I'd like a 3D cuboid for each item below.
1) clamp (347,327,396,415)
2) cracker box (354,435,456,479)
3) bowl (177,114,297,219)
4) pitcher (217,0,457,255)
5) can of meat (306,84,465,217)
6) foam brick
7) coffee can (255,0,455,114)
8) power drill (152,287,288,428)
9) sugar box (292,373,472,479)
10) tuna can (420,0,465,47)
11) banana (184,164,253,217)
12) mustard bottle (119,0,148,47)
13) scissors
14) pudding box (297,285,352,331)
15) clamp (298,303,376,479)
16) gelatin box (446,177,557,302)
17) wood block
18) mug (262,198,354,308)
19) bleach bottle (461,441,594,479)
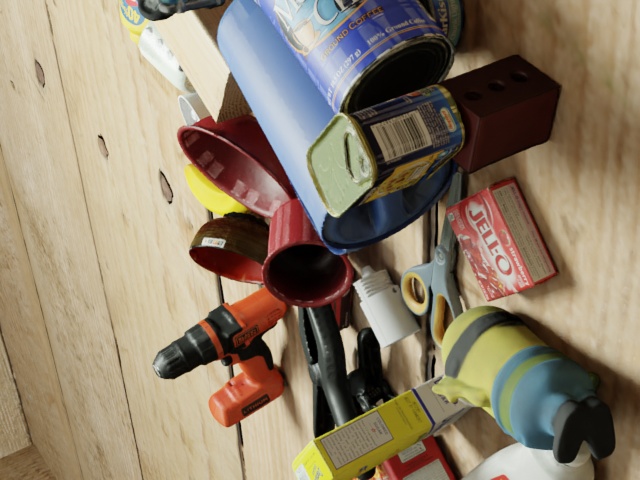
[{"bbox_3d":[0.057,0.162,1.171,0.120,0.039,0.172,66,155,8],"label":"clamp"},{"bbox_3d":[0.115,0.326,1.154,0.214,0.072,0.164,62,155,10],"label":"cracker box"},{"bbox_3d":[-0.076,-0.090,1.167,0.162,0.055,0.162,32,163,11],"label":"bowl"},{"bbox_3d":[0.002,-0.113,0.960,0.243,0.149,0.144,58,-167,27],"label":"pitcher"},{"bbox_3d":[0.048,-0.065,0.777,0.057,0.083,0.102,66,158,8],"label":"can of meat"},{"bbox_3d":[0.127,-0.094,0.787,0.053,0.078,0.051,47,150,37],"label":"foam brick"},{"bbox_3d":[0.023,-0.168,0.818,0.140,0.102,0.103,57,153,22],"label":"coffee can"},{"bbox_3d":[-0.118,0.161,1.367,0.057,0.184,0.188,48,158,35],"label":"power drill"},{"bbox_3d":[0.064,0.183,1.016,0.048,0.176,0.093,61,155,17],"label":"sugar box"},{"bbox_3d":[0.078,-0.186,0.859,0.086,0.033,0.086,44,146,41],"label":"tuna can"},{"bbox_3d":[-0.121,-0.062,1.345,0.198,0.037,0.069,8,106,61],"label":"banana"},{"bbox_3d":[-0.215,-0.311,1.300,0.096,0.058,0.192,47,148,34],"label":"mustard bottle"},{"bbox_3d":[0.104,0.012,0.988,0.096,0.016,0.202,34,139,49],"label":"scissors"},{"bbox_3d":[-0.009,0.041,1.204,0.114,0.039,0.090,43,144,37],"label":"pudding box"},{"bbox_3d":[0.012,0.148,1.144,0.165,0.036,0.210,-149,48,-68],"label":"clamp"},{"bbox_3d":[0.147,0.001,0.878,0.089,0.030,0.073,66,154,3],"label":"gelatin box"},{"bbox_3d":[-0.113,-0.237,1.123,0.206,0.090,0.090,58,152,21],"label":"wood block"},{"bbox_3d":[-0.007,0.001,1.098,0.081,0.093,0.117,-90,25,-49],"label":"mug"},{"bbox_3d":[0.177,0.229,0.968,0.103,0.068,0.251,55,149,24],"label":"bleach bottle"}]
